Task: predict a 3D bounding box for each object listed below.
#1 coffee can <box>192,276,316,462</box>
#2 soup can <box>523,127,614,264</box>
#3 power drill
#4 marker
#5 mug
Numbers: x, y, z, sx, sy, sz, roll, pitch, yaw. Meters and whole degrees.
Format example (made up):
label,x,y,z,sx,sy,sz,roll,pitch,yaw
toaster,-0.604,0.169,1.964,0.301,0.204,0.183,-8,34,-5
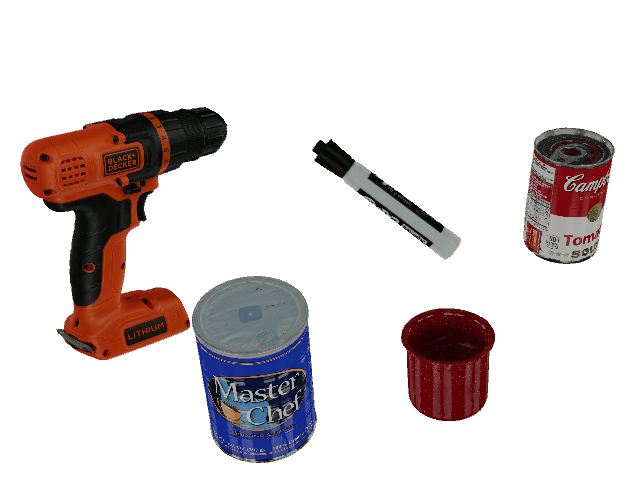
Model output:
label,x,y,z,sx,sy,sz,roll,pitch,yaw
coffee can,-0.058,0.118,0.977,0.103,0.140,0.103,-3,38,2
soup can,0.217,-0.039,0.943,0.068,0.102,0.068,0,33,0
power drill,-0.149,-0.010,0.865,0.184,0.188,0.057,-18,26,-40
marker,0.045,-0.030,0.740,0.121,0.020,0.020,37,-4,-5
mug,0.137,0.122,1.089,0.093,0.081,0.117,20,39,33
